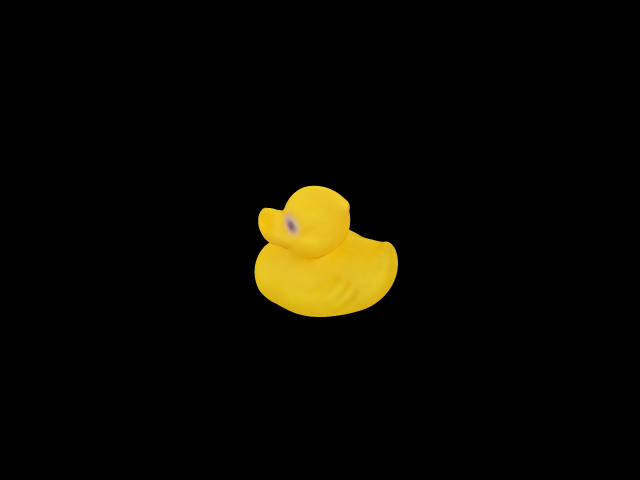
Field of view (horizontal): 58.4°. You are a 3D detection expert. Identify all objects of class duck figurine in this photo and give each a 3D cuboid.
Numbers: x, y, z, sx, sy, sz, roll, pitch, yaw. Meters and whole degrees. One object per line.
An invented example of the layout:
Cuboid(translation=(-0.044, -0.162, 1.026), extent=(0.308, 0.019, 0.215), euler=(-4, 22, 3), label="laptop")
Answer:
Cuboid(translation=(0.004, 0.001, 0.400), extent=(0.104, 0.086, 0.077), euler=(4, 46, 4), label="duck figurine")
